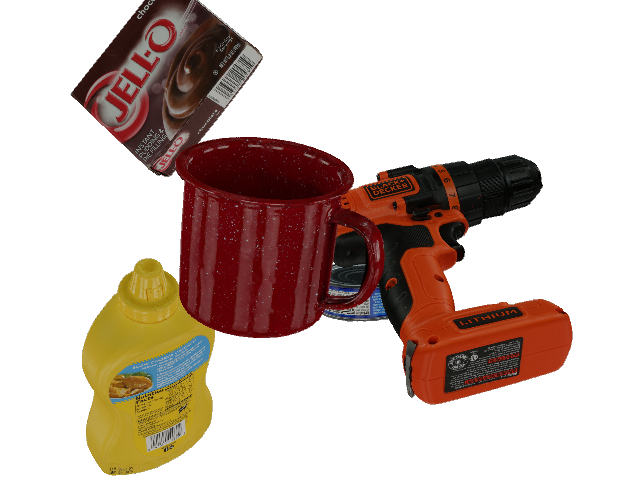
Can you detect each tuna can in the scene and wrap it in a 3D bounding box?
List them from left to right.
[{"bbox_3d":[0.039,0.045,0.977,0.086,0.034,0.086,-2,14,0],"label":"tuna can"}]

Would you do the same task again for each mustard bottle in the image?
[{"bbox_3d":[-0.122,0.086,0.760,0.096,0.192,0.058,-21,52,-27],"label":"mustard bottle"}]

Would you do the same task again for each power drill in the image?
[{"bbox_3d":[0.095,0.016,0.724,0.184,0.057,0.188,-15,40,-10],"label":"power drill"}]

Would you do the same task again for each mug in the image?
[{"bbox_3d":[-0.022,0.002,0.564,0.117,0.081,0.093,15,25,17],"label":"mug"}]

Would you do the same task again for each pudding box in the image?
[{"bbox_3d":[-0.109,-0.116,0.754,0.090,0.113,0.039,42,4,21],"label":"pudding box"}]
